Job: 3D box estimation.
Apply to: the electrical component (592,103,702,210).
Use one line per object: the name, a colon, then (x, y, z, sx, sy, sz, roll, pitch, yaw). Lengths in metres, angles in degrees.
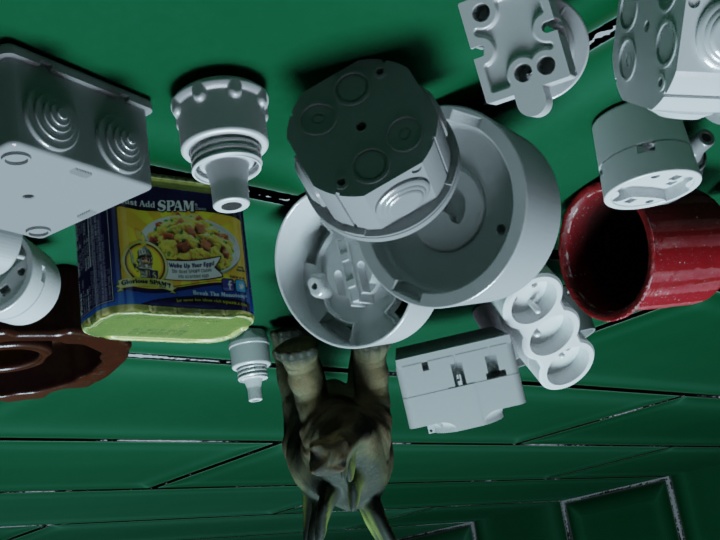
electrical component: (0.163, -0.067, 0.619, 0.055, 0.047, 0.055, -8, 162, -3)

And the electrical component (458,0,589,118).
electrical component: (0.073, -0.098, 0.471, 0.048, 0.066, 0.055, -16, 180, 22)

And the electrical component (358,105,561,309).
electrical component: (0.058, -0.032, 0.591, 0.108, 0.108, 0.060, -22, 164, 34)

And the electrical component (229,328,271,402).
electrical component: (-0.093, 0.082, 0.923, 0.035, 0.061, 0.035, -8, 162, -3)

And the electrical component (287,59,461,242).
electrical component: (0.006, -0.058, 0.527, 0.080, 0.080, 0.051, -12, 156, 10)

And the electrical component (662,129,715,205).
electrical component: (0.195, -0.066, 0.657, 0.035, 0.035, 0.061, -2, 159, -18)

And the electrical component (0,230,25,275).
electrical component: (-0.224, -0.022, 0.591, 0.040, 0.040, 0.078, -21, 158, 32)

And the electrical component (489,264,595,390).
electrical component: (0.135, 0.031, 0.862, 0.052, 0.073, 0.138, -35, 132, 0)

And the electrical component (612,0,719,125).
electrical component: (0.146, -0.103, 0.458, 0.051, 0.080, 0.080, 1, 160, -10)

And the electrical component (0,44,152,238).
electrical component: (-0.158, -0.055, 0.508, 0.100, 0.048, 0.100, -19, 160, 31)

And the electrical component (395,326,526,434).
electrical component: (0.078, 0.088, 0.874, 0.089, 0.061, 0.150, -13, 179, 2)

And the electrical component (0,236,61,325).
electrical component: (-0.215, 0.005, 0.655, 0.055, 0.055, 0.047, -11, 165, 6)

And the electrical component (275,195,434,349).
electrical component: (0.000, 0.000, 0.674, 0.099, 0.099, 0.064, -20, 165, 30)

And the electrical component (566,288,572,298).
electrical component: (0.207, -0.006, 0.831, 0.099, 0.064, 0.099, 3, 169, 1)

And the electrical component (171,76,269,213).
electrical component: (-0.065, -0.059, 0.518, 0.048, 0.062, 0.048, -8, 161, -3)

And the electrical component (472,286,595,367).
electrical component: (0.160, 0.049, 0.973, 0.099, 0.064, 0.099, -21, 165, -6)
